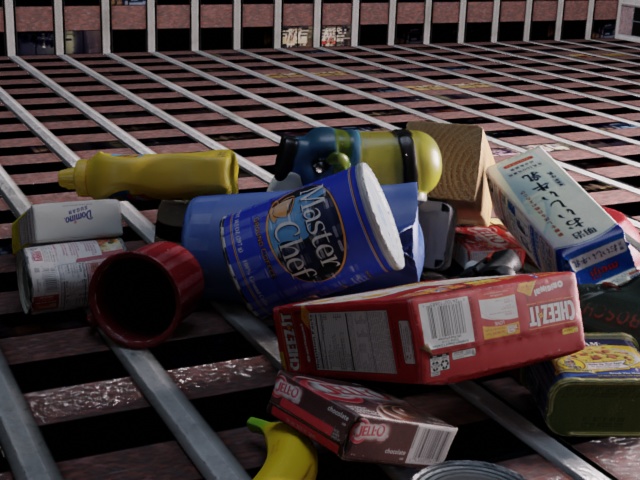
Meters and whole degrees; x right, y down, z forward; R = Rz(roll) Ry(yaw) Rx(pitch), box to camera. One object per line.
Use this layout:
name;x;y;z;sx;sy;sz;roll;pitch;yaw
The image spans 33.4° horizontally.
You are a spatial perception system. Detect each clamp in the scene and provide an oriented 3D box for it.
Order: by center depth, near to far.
clamp;0.151;0.049;1.075;0.120;0.039;0.171;-25;-1;18

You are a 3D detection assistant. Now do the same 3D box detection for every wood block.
wood block;0.161;-0.078;1.314;0.091;0.090;0.206;6;-6;15

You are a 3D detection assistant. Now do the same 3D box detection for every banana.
banana;-0.042;0.172;0.725;0.070;0.037;0.197;-13;12;17

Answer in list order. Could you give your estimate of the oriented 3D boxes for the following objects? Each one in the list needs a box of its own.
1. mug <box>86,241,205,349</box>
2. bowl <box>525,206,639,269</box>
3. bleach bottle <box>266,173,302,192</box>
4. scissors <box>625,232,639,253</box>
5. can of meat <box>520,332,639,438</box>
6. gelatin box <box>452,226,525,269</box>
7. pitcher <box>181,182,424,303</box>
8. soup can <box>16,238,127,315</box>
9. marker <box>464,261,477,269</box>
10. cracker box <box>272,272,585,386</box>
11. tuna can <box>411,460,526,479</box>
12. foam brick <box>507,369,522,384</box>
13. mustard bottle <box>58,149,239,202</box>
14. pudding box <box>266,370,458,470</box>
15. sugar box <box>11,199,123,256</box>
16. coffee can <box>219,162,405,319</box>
mug;-0.170;0.053;1.017;0.117;0.093;0.081;-30;3;19
bowl;0.319;-0.005;1.285;0.162;0.055;0.162;1;18;-1
bleach bottle;-0.017;-0.047;1.311;0.102;0.068;0.251;21;3;-4
scissors;0.387;0.025;1.180;0.096;0.016;0.202;5;32;-19
can of meat;0.224;0.119;0.877;0.102;0.057;0.084;0;20;-3
gelatin box;0.193;0.008;1.268;0.073;0.030;0.089;-1;18;-13
pitcher;-0.014;0.009;1.108;0.243;0.149;0.145;0;42;4
soup can;-0.247;0.037;1.071;0.102;0.068;0.069;-7;19;-24
marker;0.191;0.050;1.155;0.020;0.020;0.121;-4;18;-18
cracker box;0.084;0.073;0.886;0.163;0.072;0.214;-8;-1;-30
tuna can;0.100;0.181;0.704;0.086;0.034;0.086;2;17;-1
foam brick;0.190;0.091;0.970;0.051;0.053;0.078;-4;20;-17
mustard bottle;-0.187;-0.068;1.154;0.191;0.058;0.096;0;0;2
pudding box;0.031;0.133;0.784;0.113;0.039;0.090;19;3;-43
sugar box;-0.278;-0.012;1.160;0.093;0.048;0.176;-5;-6;-24
coffee can;-0.006;0.001;0.971;0.140;0.103;0.102;-20;14;12
